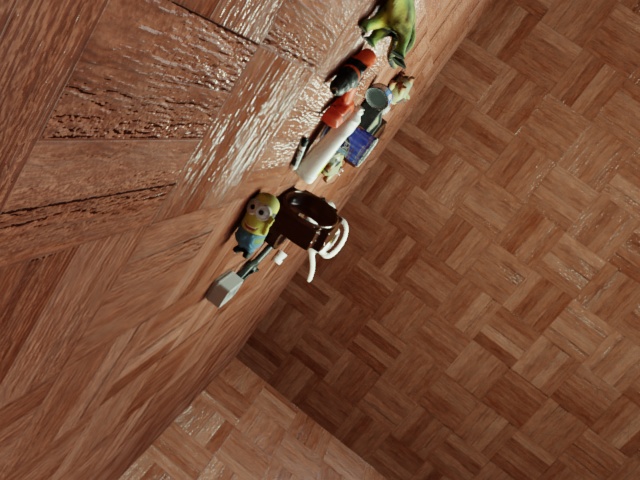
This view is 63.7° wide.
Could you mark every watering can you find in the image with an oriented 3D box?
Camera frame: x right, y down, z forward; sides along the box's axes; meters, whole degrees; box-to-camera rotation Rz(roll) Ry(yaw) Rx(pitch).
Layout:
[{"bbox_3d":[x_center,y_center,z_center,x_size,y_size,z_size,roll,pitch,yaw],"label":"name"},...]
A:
[{"bbox_3d":[-0.014,0.014,2.503,0.346,0.227,0.103,-52,156,4],"label":"watering can"}]

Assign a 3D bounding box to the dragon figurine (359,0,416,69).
[{"bbox_3d":[0.201,-0.537,1.183,0.240,0.122,0.413,-62,175,13],"label":"dragon figurine"}]

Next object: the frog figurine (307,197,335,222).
[{"bbox_3d":[0.007,-0.117,2.332,0.137,0.122,0.161,-34,-170,9],"label":"frog figurine"}]
